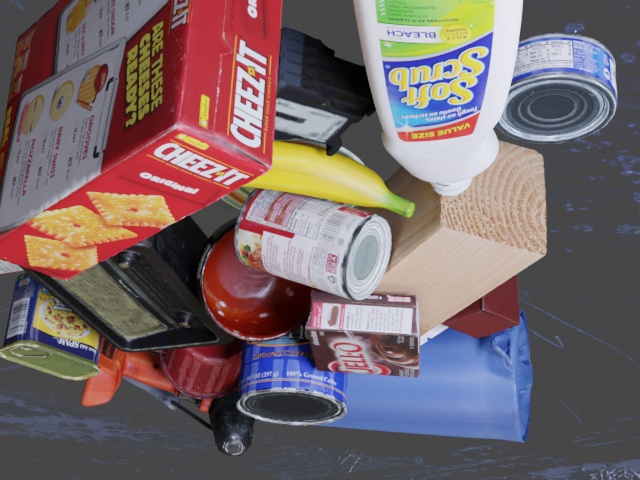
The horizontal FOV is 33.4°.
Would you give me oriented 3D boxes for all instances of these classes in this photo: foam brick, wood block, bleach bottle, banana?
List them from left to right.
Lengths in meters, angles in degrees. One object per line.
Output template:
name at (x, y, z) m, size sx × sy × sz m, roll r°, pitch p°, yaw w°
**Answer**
banana at (-0.025, -0.050, 0.754) m, size 0.197 × 0.037 × 0.070 m, roll 7°, pitch -172°, yaw -33°
wood block at (0.088, 0.002, 0.869) m, size 0.090 × 0.090 × 0.206 m, roll 13°, pitch 152°, yaw -19°
bleach bottle at (0.079, -0.108, 0.650) m, size 0.103 × 0.068 × 0.251 m, roll 0°, pitch 148°, yaw 12°
foam brick at (0.142, 0.041, 0.956) m, size 0.052 × 0.078 × 0.051 m, roll 24°, pitch 146°, yaw -36°

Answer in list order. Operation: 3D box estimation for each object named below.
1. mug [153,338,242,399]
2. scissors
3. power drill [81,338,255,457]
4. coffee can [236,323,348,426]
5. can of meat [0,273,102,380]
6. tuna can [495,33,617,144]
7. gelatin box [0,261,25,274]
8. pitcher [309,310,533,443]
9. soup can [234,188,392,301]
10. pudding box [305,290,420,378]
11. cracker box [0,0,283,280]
mug at (-0.126, 0.105, 1.105) m, size 0.117 × 0.093 × 0.082 m, roll 12°, pitch 148°, yaw -8°
scissors at (-0.191, 0.177, 1.242) m, size 0.096 × 0.016 × 0.202 m, roll 35°, pitch 170°, yaw -25°
power drill at (-0.162, 0.166, 1.167) m, size 0.187 × 0.057 × 0.184 m, roll 16°, pitch -163°, yaw -11°
coffee can at (-0.022, 0.093, 1.007) m, size 0.103 × 0.140 × 0.103 m, roll 3°, pitch 154°, yaw 1°
can of meat at (-0.269, 0.087, 1.088) m, size 0.058 × 0.084 × 0.102 m, roll -20°, pitch 145°, yaw 39°
tuna can at (0.156, -0.100, 0.719) m, size 0.086 × 0.033 × 0.086 m, roll 3°, pitch 153°, yaw 1°
gelatin box at (-0.284, 0.001, 0.978) m, size 0.089 × 0.030 × 0.073 m, roll -7°, pitch 153°, yaw 22°
pitcher at (0.100, 0.147, 1.120) m, size 0.243 × 0.149 × 0.144 m, roll -2°, pitch -168°, yaw 18°
soup can at (-0.005, 0.001, 0.814) m, size 0.102 × 0.068 × 0.068 m, roll 17°, pitch 162°, yaw 30°
pudding box at (0.038, 0.080, 0.887) m, size 0.090 × 0.039 × 0.113 m, roll 2°, pitch 153°, yaw 7°
cracker box at (-0.113, -0.085, 0.635) m, size 0.072 × 0.164 × 0.214 m, roll 22°, pitch 148°, yaw -37°
